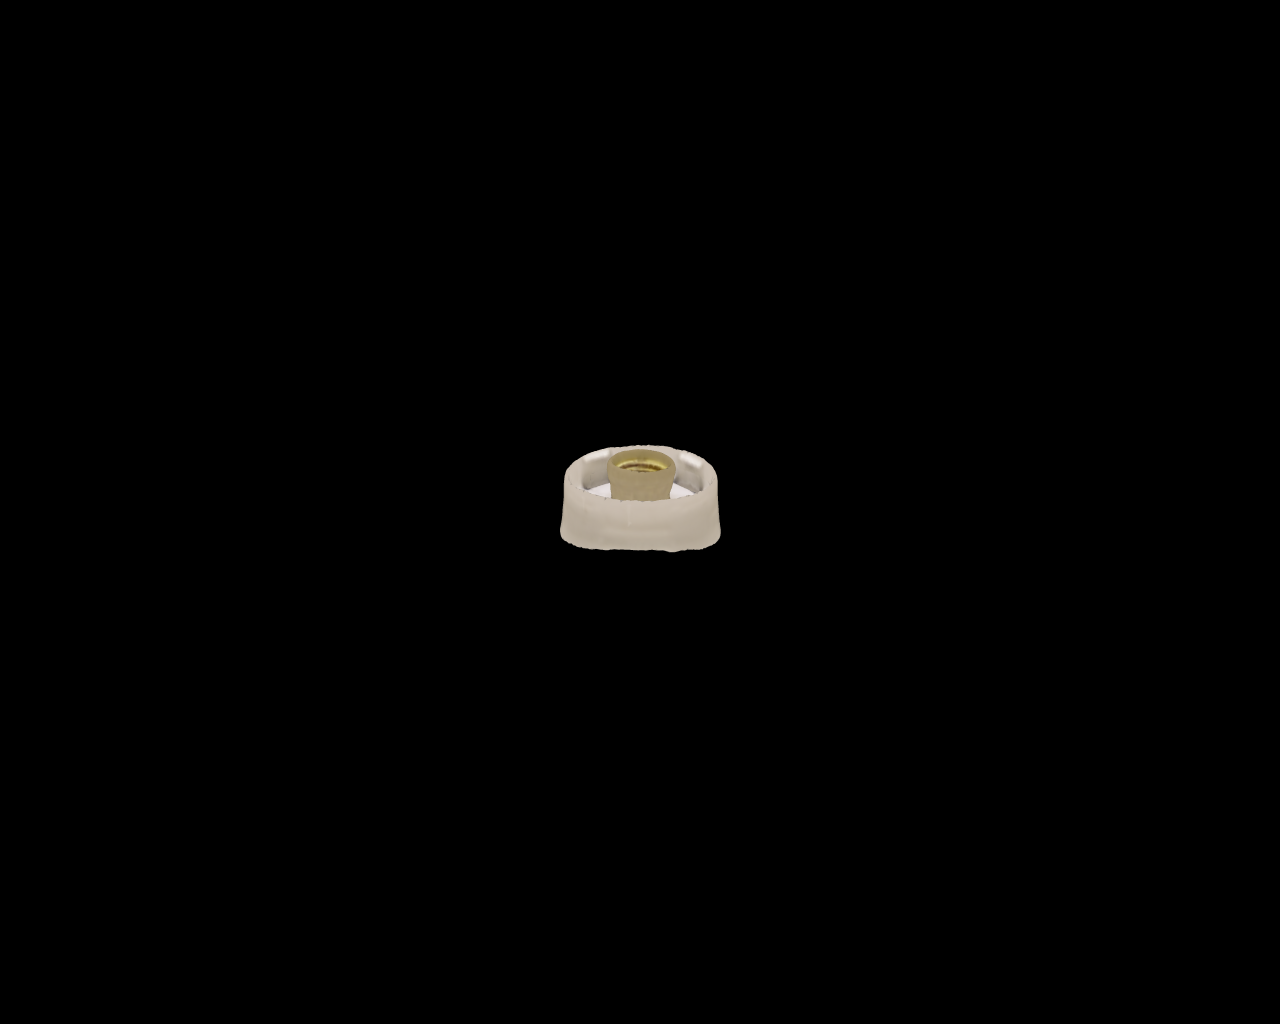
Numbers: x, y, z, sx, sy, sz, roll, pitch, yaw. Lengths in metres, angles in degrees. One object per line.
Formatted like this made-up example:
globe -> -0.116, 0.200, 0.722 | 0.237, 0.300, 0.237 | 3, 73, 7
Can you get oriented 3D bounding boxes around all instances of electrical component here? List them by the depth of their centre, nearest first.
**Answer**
electrical component -> 0.001, -0.003, 0.650 | 0.099, 0.064, 0.099 | 0, 25, 0
